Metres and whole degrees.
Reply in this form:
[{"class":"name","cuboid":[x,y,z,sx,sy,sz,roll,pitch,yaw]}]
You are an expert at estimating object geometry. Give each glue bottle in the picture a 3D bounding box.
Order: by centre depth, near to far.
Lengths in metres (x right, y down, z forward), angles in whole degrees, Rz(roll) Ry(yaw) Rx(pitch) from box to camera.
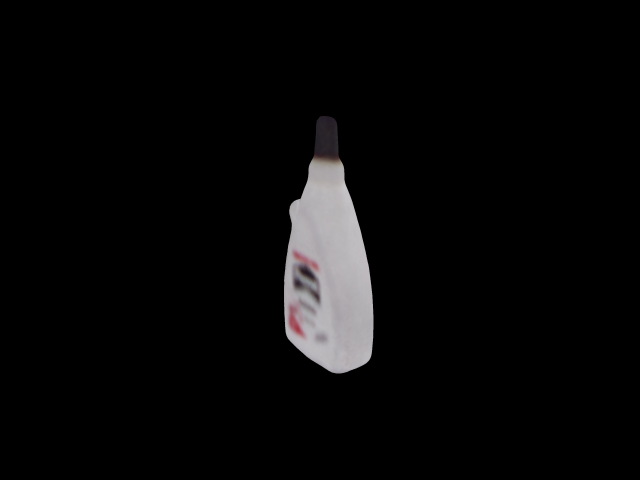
[{"class":"glue bottle","cuboid":[0.004,0.001,0.400,0.037,0.173,0.077,-13,22,-35]}]
